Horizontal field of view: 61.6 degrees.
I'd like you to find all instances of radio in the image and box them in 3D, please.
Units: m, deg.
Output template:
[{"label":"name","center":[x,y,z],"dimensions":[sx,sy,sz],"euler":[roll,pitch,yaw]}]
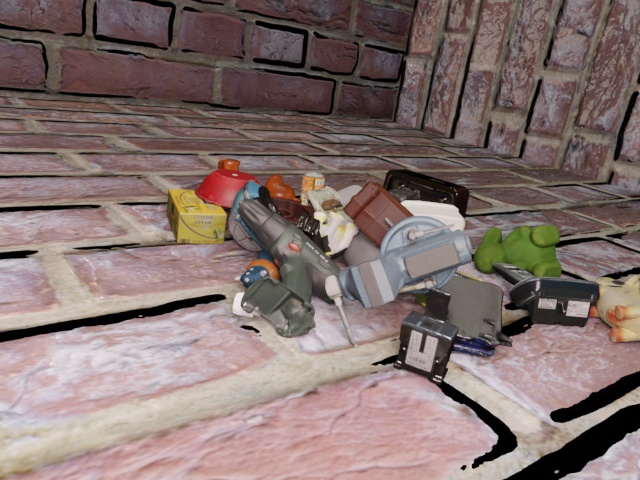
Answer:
[{"label":"radio","center":[0.272,-0.101,1.417],"dimensions":[0.230,0.131,0.073],"euler":[24,23,35]}]

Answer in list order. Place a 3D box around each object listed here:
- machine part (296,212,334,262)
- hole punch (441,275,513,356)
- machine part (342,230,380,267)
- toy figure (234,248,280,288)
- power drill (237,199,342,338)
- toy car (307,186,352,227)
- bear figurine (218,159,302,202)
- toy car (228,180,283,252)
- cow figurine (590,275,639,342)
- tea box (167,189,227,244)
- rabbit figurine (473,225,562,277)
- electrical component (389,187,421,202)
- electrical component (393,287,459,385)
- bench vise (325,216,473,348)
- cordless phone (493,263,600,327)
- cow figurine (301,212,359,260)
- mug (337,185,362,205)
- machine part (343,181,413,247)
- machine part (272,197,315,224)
[{"label":"machine part","center":[-0.013,0.015,0.969],"dimensions":[0.084,0.138,0.039],"euler":[26,53,35]},{"label":"hole punch","center":[0.223,0.130,0.848],"dimensions":[0.142,0.092,0.116],"euler":[15,48,7]},{"label":"machine part","center":[0.089,0.040,1.022],"dimensions":[0.079,0.079,0.243],"euler":[5,21,-13]},{"label":"toy figure","center":[-0.093,0.051,0.938],"dimensions":[0.058,0.064,0.154],"euler":[47,27,-5]},{"label":"power drill","center":[-0.060,0.045,0.846],"dimensions":[0.232,0.086,0.207],"euler":[38,21,-11]},{"label":"toy car","center":[0.033,-0.061,1.252],"dimensions":[0.073,0.056,0.202],"euler":[-16,40,-20]},{"label":"bear figurine","center":[-0.149,-0.135,1.333],"dimensions":[0.196,0.131,0.120],"euler":[-3,8,-14]},{"label":"toy car","center":[-0.128,-0.033,1.077],"dimensions":[0.103,0.161,0.109],"euler":[-29,20,14]},{"label":"cow figurine","center":[0.570,0.120,1.005],"dimensions":[0.127,0.085,0.195],"euler":[3,17,1]},{"label":"tea box","center":[-0.264,-0.052,1.134],"dimensions":[0.098,0.068,0.170],"euler":[0,20,-25]},{"label":"rabbit figurine","center":[0.412,0.021,1.174],"dimensions":[0.170,0.121,0.159],"euler":[-8,18,-4]},{"label":"electrical component","center":[0.189,-0.062,1.296],"dimensions":[0.058,0.114,0.134],"euler":[15,20,29]},{"label":"electrical component","center":[0.151,0.129,0.740],"dimensions":[0.075,0.119,0.048],"euler":[20,22,22]},{"label":"bench vise","center":[0.121,0.038,0.834],"dimensions":[0.224,0.129,0.240],"euler":[-31,2,12]},{"label":"cordless phone","center":[0.425,0.088,1.037],"dimensions":[0.147,0.088,0.184],"euler":[5,16,-9]},{"label":"cow figurine","center":[-0.001,-0.002,1.076],"dimensions":[0.068,0.098,0.167],"euler":[34,-13,-25]},{"label":"mug","center":[0.071,-0.083,1.369],"dimensions":[0.107,0.080,0.110],"euler":[-23,41,-36]},{"label":"machine part","center":[0.149,-0.023,1.052],"dimensions":[0.201,0.087,0.201],"euler":[44,11,6]},{"label":"machine part","center":[-0.093,-0.048,1.221],"dimensions":[0.179,0.056,0.179],"euler":[9,20,-3]}]
